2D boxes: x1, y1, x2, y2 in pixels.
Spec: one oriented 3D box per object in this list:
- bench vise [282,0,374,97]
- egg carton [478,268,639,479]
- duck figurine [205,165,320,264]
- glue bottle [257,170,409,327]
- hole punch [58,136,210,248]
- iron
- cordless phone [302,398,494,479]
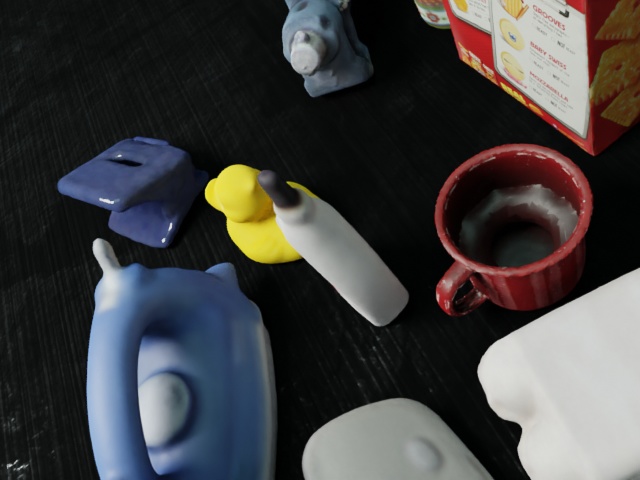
[{"bbox_3d":[-0.011,-0.253,0.503,0.121,0.220,0.207,-28,55,10],"label":"bench vise"},{"bbox_3d":[0.174,0.079,0.323,0.150,0.070,0.107,-30,54,8],"label":"egg carton"},{"bbox_3d":[-0.049,-0.029,0.482,0.104,0.086,0.077,11,69,31],"label":"duck figurine"},{"bbox_3d":[0.004,0.001,0.385,0.037,0.174,0.078,-48,54,-5],"label":"glue bottle"},{"bbox_3d":[-0.183,-0.060,0.562,0.108,0.091,0.101,16,71,32],"label":"hole punch"},{"bbox_3d":[-0.107,0.124,0.392,0.118,0.142,0.258,-22,56,14],"label":"iron"},{"bbox_3d":[0.038,0.140,0.284,0.094,0.186,0.147,-43,53,0],"label":"cordless phone"}]
